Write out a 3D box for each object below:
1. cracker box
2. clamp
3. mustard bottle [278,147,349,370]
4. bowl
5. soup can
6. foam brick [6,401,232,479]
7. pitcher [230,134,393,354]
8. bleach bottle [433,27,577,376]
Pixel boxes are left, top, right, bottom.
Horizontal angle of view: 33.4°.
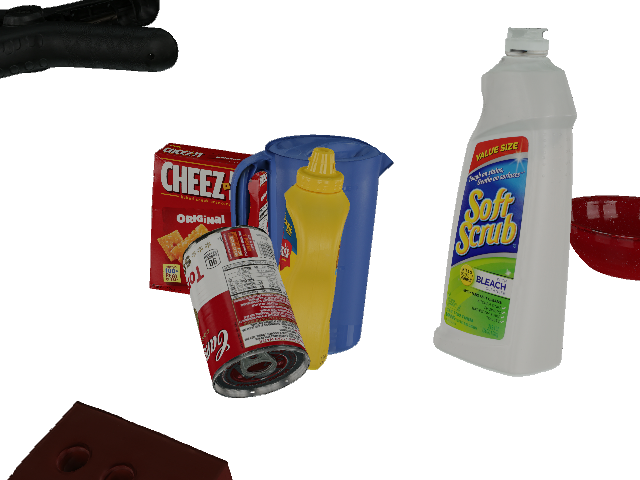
[{"bbox_3d":[-0.163,-0.023,1.571,0.164,0.214,0.072,9,20,10],"label":"cracker box"},{"bbox_3d":[-0.170,-0.126,0.650,0.171,0.039,0.120,-2,22,-4],"label":"clamp"},{"bbox_3d":[-0.010,0.011,0.947,0.058,0.192,0.096,6,20,-8],"label":"mustard bottle"},{"bbox_3d":[0.315,0.000,1.068,0.162,0.055,0.162,1,17,-1],"label":"bowl"},{"bbox_3d":[-0.053,0.048,0.740,0.068,0.102,0.068,-14,-30,-8],"label":"soup can"},{"bbox_3d":[-0.079,0.111,0.433,0.078,0.051,0.052,16,43,22],"label":"foam brick"},{"bbox_3d":[-0.011,0.004,1.231,0.149,0.243,0.144,11,19,23],"label":"pitcher"},{"bbox_3d":[0.140,-0.032,0.799,0.067,0.251,0.103,-8,16,-36],"label":"bleach bottle"}]
